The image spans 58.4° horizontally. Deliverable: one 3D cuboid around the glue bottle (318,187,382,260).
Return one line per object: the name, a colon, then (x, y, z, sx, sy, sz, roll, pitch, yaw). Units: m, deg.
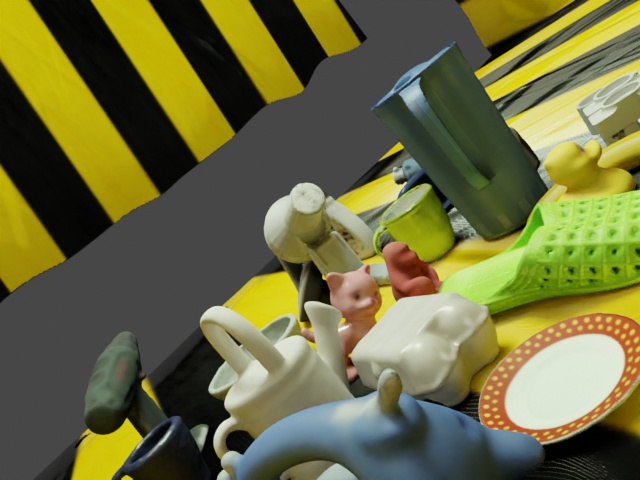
glue bottle: (0.048, -0.037, 1.146, 0.037, 0.173, 0.078, -45, 10, -30)

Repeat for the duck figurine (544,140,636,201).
duck figurine: (0.271, -0.061, 0.610, 0.104, 0.086, 0.077, -40, 9, -5)

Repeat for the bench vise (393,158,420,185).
bench vise: (0.217, -0.200, 1.107, 0.207, 0.220, 0.121, -40, 9, -5)

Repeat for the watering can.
watering can: (-0.040, 0.135, 0.561, 0.100, 0.194, 0.173, -32, 12, 40)

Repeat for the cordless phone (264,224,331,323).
cordless phone: (-0.051, 0.053, 1.062, 0.094, 0.185, 0.147, -39, 9, 1)

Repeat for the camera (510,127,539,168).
camera: (0.283, -0.145, 0.945, 0.137, 0.101, 0.143, -46, 11, -35)

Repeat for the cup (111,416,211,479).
cup: (-0.195, 0.296, 0.724, 0.118, 0.095, 0.091, -40, 9, -2)

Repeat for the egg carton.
egg carton: (0.096, 0.106, 0.553, 0.107, 0.069, 0.150, -44, 9, -25)

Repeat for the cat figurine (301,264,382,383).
cat figurine: (0.035, 0.094, 0.714, 0.128, 0.118, 0.067, -41, 9, -7)

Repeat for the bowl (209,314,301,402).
bowl: (-0.079, 0.190, 0.846, 0.167, 0.075, 0.167, -38, 9, 7)

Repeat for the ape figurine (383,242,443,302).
ape figurine: (0.115, 0.042, 0.729, 0.076, 0.092, 0.078, -33, 11, 38)

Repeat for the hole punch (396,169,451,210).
hole punch: (0.182, -0.077, 1.058, 0.109, 0.091, 0.101, -42, 9, -18)

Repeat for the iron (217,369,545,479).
iron: (0.005, 0.169, 0.372, 0.257, 0.141, 0.119, -33, 11, 37)

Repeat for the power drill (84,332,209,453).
power drill: (-0.269, 0.253, 0.880, 0.075, 0.208, 0.229, -39, 9, 3)

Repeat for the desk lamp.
desk lamp: (0.009, 0.003, 0.967, 0.118, 0.213, 0.203, -43, 9, -19)
